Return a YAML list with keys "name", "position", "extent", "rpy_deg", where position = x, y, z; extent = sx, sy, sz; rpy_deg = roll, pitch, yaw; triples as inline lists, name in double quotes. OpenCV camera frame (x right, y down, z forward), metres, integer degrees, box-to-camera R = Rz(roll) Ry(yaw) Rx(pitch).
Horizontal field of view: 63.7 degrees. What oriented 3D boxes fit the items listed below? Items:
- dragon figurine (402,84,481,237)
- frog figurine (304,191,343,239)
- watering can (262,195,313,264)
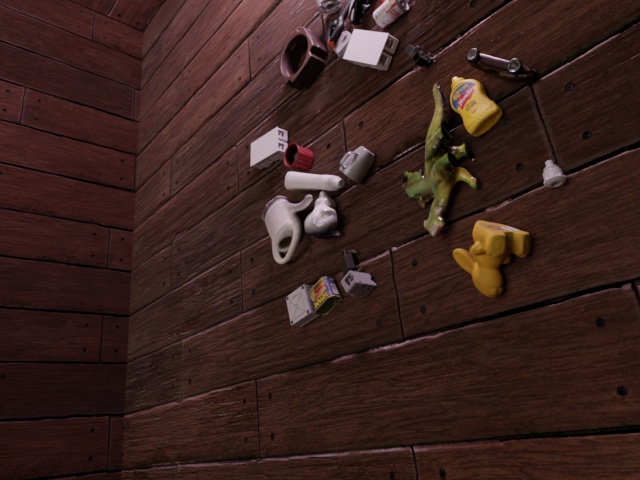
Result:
- name: "dragon figurine"
  position: [0.301, -0.204, 1.422]
  extent: [0.239, 0.122, 0.418]
  rpy_deg: [-38, 50, 47]
- name: "frog figurine"
  position: [0.005, -0.087, 1.722]
  extent: [0.136, 0.123, 0.160]
  rpy_deg: [161, 104, -67]
- name: "watering can"
  position: [-0.116, -0.076, 1.851]
  extent: [0.229, 0.104, 0.340]
  rpy_deg: [60, 138, 40]
